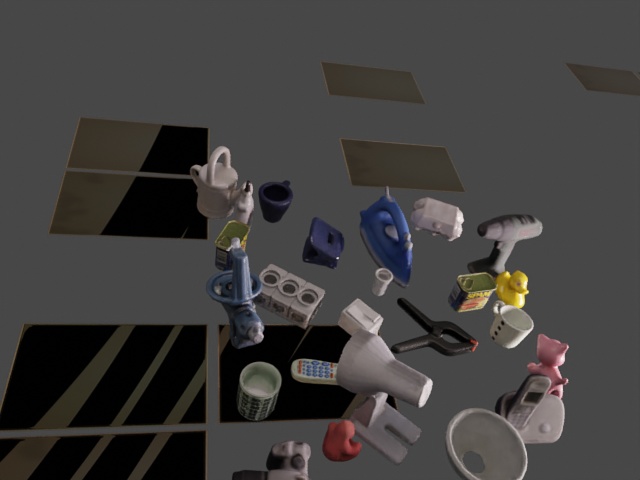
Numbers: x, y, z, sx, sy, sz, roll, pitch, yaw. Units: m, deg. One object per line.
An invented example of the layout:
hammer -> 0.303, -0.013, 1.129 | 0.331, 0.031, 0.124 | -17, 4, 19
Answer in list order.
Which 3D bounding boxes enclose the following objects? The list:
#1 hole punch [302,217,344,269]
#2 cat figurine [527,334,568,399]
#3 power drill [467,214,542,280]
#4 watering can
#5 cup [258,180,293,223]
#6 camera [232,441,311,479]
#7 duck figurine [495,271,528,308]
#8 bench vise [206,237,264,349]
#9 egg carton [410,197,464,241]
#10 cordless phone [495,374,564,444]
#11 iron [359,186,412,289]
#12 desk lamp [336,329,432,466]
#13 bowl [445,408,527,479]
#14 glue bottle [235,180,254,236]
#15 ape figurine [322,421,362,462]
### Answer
hole punch -> 0.014, 0.005, 1.470 | 0.101, 0.091, 0.108 | 12, 44, -3
cat figurine -> 0.533, 0.286, 1.317 | 0.067, 0.118, 0.127 | 5, 45, -10
power drill -> 0.470, 0.015, 1.503 | 0.230, 0.208, 0.075 | -15, 52, -28
watering can -> -0.256, -0.154, 1.480 | 0.173, 0.194, 0.101 | 11, 44, -5
cup -> -0.118, -0.102, 1.537 | 0.091, 0.095, 0.118 | 25, 45, 10
camera -> -0.088, 0.428, 1.016 | 0.137, 0.101, 0.143 | 8, 45, -8
duck figurine -> 0.508, 0.116, 1.501 | 0.078, 0.086, 0.104 | -4, 47, -19
bench vise -> -0.159, 0.111, 1.225 | 0.122, 0.220, 0.207 | -30, 59, -36
egg carton -> 0.334, -0.060, 1.639 | 0.150, 0.069, 0.107 | 18, 44, 3
cordless phone -> 0.455, 0.344, 1.189 | 0.148, 0.185, 0.094 | 4, 45, -12
iron -> 0.197, -0.014, 1.504 | 0.119, 0.141, 0.257 | -5, 48, -20
desk lamp -> 0.123, 0.299, 1.121 | 0.203, 0.213, 0.118 | 33, 47, 18
bowl -> 0.321, 0.429, 1.147 | 0.167, 0.075, 0.167 | 8, 45, -8
glue bottle -> -0.189, -0.080, 1.440 | 0.037, 0.173, 0.078 | 14, 44, -1
ape figurine -> 0.043, 0.381, 1.105 | 0.076, 0.092, 0.077 | -17, 52, -29
